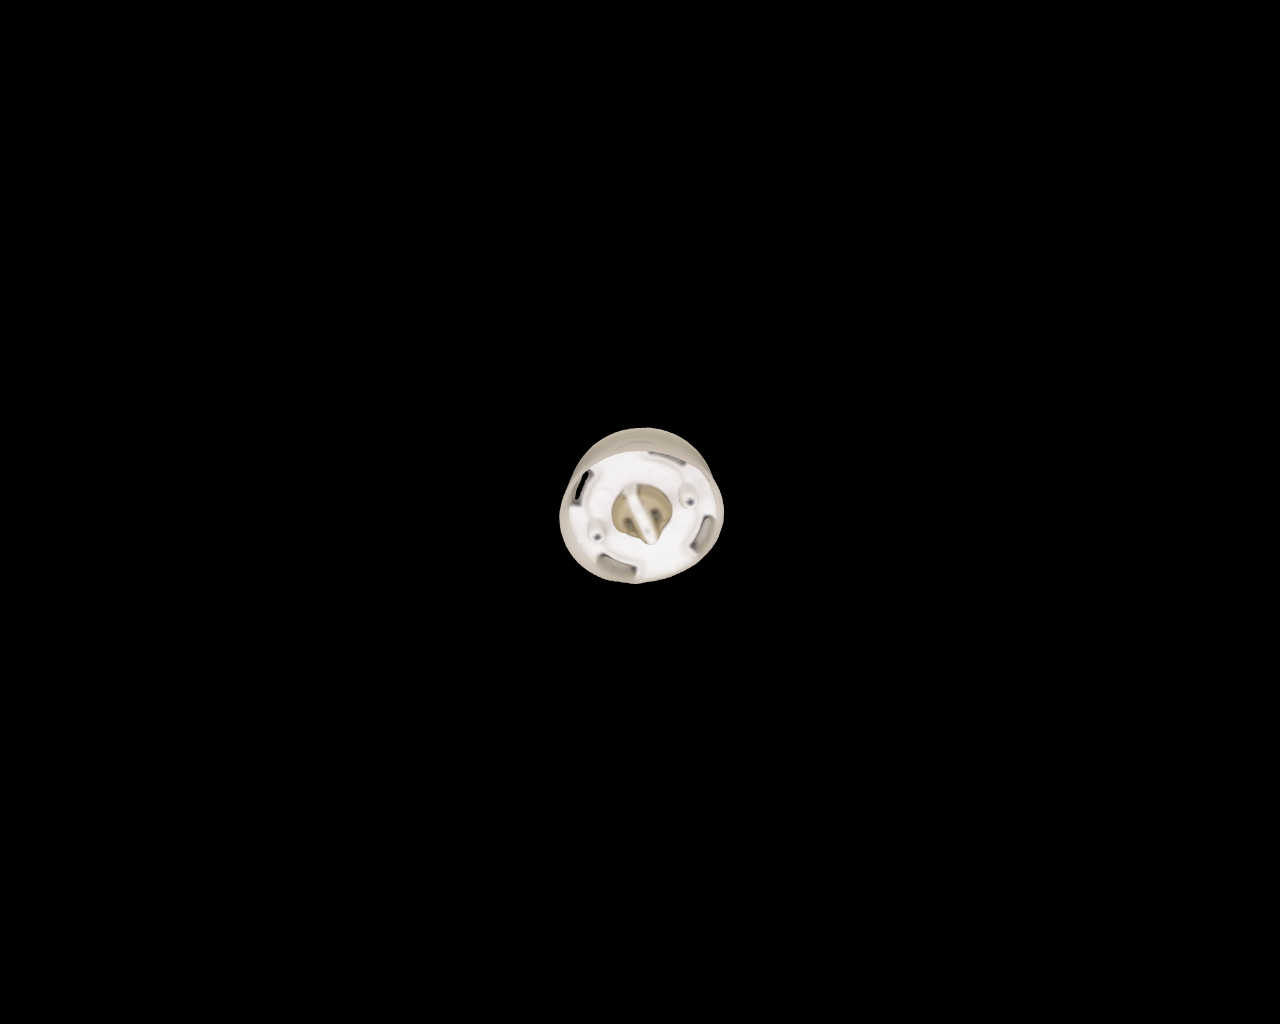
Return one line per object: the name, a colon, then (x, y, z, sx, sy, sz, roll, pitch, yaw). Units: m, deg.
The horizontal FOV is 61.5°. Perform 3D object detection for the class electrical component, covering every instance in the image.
electrical component: (0.001, -0.003, 0.650, 0.099, 0.099, 0.064, 0, 24, 0)
